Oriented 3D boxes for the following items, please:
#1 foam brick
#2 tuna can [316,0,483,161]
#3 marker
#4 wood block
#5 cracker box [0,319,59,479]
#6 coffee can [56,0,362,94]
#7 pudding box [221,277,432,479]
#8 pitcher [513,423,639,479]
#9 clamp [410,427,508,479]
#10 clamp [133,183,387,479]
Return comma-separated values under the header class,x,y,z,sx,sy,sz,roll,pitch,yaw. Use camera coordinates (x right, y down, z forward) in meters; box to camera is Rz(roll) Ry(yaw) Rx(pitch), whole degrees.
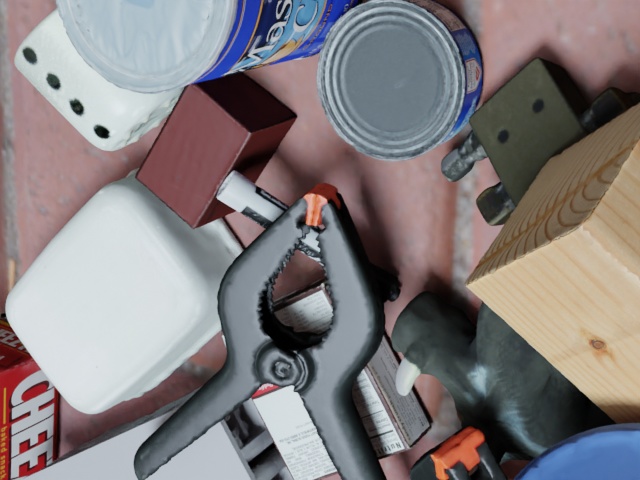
class,x,y,z,sx,sy,sz,roll,pitch,yaw
foam brick,-0.062,-0.055,0.632,0.051,0.052,0.078,42,120,12
tuna can,0.043,-0.087,0.574,0.086,0.033,0.086,9,109,27
marker,-0.004,0.001,0.608,0.121,0.020,0.020,33,122,-14
wood block,0.179,0.046,0.462,0.206,0.090,0.091,42,151,-6
cracker box,-0.266,0.168,0.719,0.072,0.213,0.164,17,113,22
coffee can,-0.052,-0.136,0.549,0.103,0.140,0.103,9,109,26
pudding box,0.002,0.085,0.648,0.090,0.039,0.113,-26,93,32
pitcher,0.169,0.202,0.461,0.149,0.145,0.242,12,143,54
clamp,0.080,0.163,0.585,0.120,0.039,0.171,19,135,48
clamp,-0.027,0.070,0.601,0.165,0.036,0.210,7,107,11
